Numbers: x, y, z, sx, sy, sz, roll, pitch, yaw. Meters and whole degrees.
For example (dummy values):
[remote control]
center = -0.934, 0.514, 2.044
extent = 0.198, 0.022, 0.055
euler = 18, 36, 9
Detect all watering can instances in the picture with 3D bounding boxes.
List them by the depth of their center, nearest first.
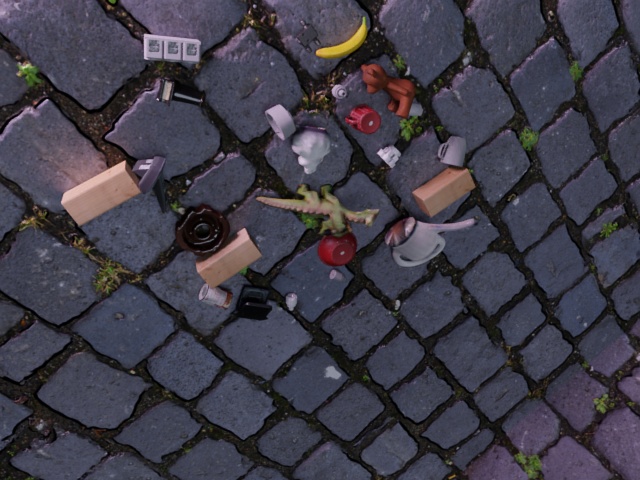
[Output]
[watering can]
center = 0.398, -0.017, 1.963
extent = 0.222, 0.106, 0.342
euler = 30, 125, -28

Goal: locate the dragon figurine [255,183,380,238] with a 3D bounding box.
[dragon figurine]
center = 0.005, -0.088, 1.742
extent = 0.411, 0.247, 0.120
euler = -4, 120, -21

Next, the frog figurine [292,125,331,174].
[frog figurine]
center = -0.030, -0.295, 1.705
extent = 0.138, 0.123, 0.158
euler = -3, 104, -40
